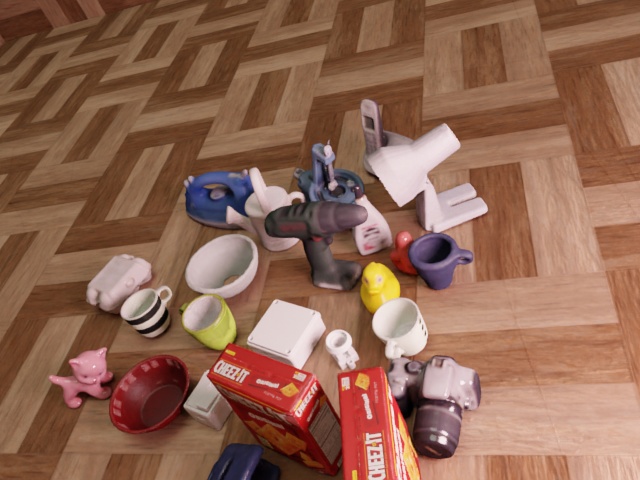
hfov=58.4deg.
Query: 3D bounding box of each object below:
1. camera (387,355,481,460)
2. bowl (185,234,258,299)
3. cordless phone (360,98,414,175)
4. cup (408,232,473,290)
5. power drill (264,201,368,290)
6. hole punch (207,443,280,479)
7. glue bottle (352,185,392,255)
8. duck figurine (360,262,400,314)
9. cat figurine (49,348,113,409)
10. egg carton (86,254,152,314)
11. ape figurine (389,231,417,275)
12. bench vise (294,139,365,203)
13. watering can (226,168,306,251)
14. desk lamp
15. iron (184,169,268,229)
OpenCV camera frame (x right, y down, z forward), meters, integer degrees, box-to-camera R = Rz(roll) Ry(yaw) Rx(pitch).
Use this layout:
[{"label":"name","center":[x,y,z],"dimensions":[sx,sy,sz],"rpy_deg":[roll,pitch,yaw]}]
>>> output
[{"label":"camera","center":[0.166,0.253,0.879],"dimensions":[0.142,0.101,0.137],"rpy_deg":[0,47,24]},{"label":"bowl","center":[-0.203,0.070,1.247],"dimensions":[0.167,0.075,0.167],"rpy_deg":[-12,43,12]},{"label":"cordless phone","center":[0.153,-0.231,1.316],"dimensions":[0.147,0.185,0.094],"rpy_deg":[25,60,40]},{"label":"cup","center":[0.230,0.048,1.066],"dimensions":[0.117,0.095,0.092],"rpy_deg":[2,48,25]},{"label":"power drill","center":[0.010,0.004,1.121],"dimensions":[0.228,0.209,0.076],"rpy_deg":[5,49,28]},{"label":"hole punch","center":[-0.133,0.375,0.892],"dimensions":[0.100,0.091,0.109],"rpy_deg":[5,49,28]},{"label":"glue bottle","center":[0.094,-0.044,1.161],"dimensions":[0.078,0.173,0.037],"rpy_deg":[-22,42,2]},{"label":"duck figurine","center":[0.108,0.078,1.094],"dimensions":[0.077,0.086,0.104],"rpy_deg":[-8,44,17]},{"label":"cat figurine","center":[-0.469,0.265,1.132],"dimensions":[0.127,0.118,0.067],"rpy_deg":[-19,42,4]},{"label":"egg carton","center":[-0.466,0.101,1.335],"dimensions":[0.107,0.070,0.150],"rpy_deg":[11,52,32]},{"label":"ape figurine","center":[0.172,0.018,1.123],"dimensions":[0.077,0.092,0.076],"rpy_deg":[-14,43,10]},{"label":"bench vise","center":[0.000,-0.125,1.249],"dimensions":[0.206,0.220,0.122],"rpy_deg":[11,52,32]},{"label":"watering can","center":[-0.122,-0.070,1.266],"dimensions":[0.173,0.194,0.100],"rpy_deg":[-34,43,-12]},{"label":"desk lamp","center":[0.214,-0.122,1.158],"dimensions":[0.203,0.214,0.117],"rpy_deg":[-22,42,1]},{"label":"iron","center":[-0.252,-0.115,1.407],"dimensions":[0.257,0.142,0.119],"rpy_deg":[0,47,24]}]
